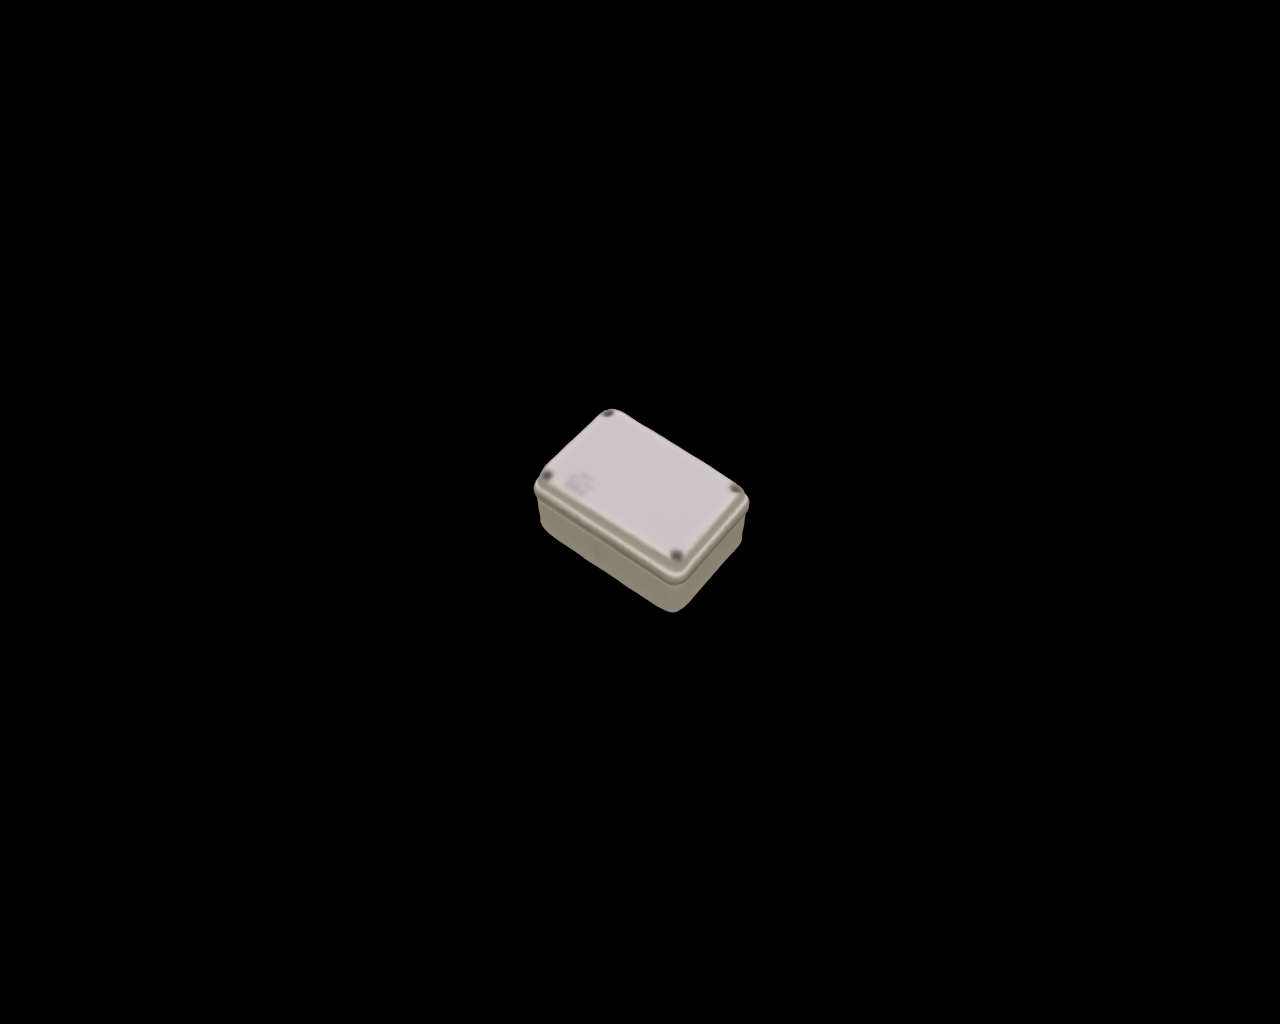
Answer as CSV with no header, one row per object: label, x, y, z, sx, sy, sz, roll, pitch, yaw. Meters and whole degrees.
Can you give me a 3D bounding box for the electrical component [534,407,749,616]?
electrical component,0.001,-0.003,0.650,0.113,0.078,0.057,33,-29,21
